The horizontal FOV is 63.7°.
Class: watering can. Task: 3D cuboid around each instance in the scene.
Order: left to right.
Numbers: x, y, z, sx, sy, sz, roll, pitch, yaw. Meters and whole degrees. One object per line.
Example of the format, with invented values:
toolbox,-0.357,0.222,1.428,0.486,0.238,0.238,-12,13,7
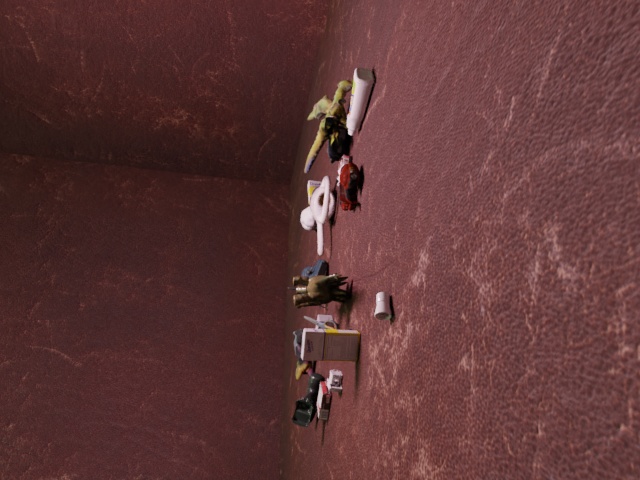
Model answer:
watering can,0.007,-0.116,2.306,0.225,0.104,0.346,-138,54,-80

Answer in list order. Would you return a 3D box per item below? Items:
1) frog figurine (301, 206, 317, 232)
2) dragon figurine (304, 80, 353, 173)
frog figurine,-0.041,-0.126,2.597,0.156,0.123,0.140,88,-157,-64
dragon figurine,0.021,-0.480,2.085,0.407,0.121,0.247,-51,34,11
